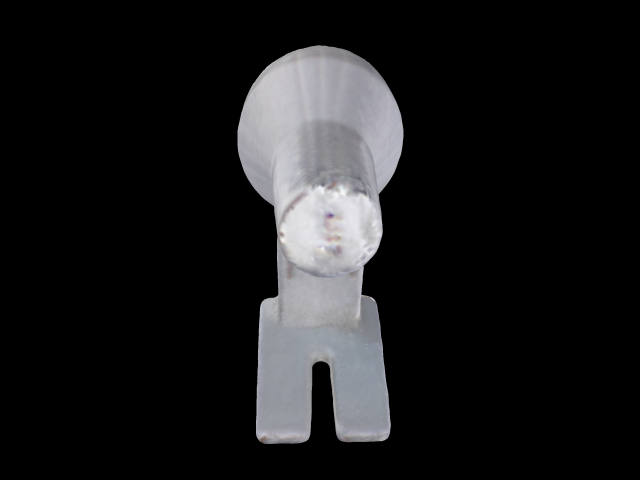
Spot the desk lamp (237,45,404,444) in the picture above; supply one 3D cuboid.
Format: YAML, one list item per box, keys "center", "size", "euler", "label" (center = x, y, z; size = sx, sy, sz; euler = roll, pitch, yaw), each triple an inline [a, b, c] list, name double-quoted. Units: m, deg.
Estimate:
- center: [0.004, 0.001, 0.400]
  size: [0.118, 0.214, 0.203]
  euler: [-2, 47, -2]
  label: "desk lamp"
